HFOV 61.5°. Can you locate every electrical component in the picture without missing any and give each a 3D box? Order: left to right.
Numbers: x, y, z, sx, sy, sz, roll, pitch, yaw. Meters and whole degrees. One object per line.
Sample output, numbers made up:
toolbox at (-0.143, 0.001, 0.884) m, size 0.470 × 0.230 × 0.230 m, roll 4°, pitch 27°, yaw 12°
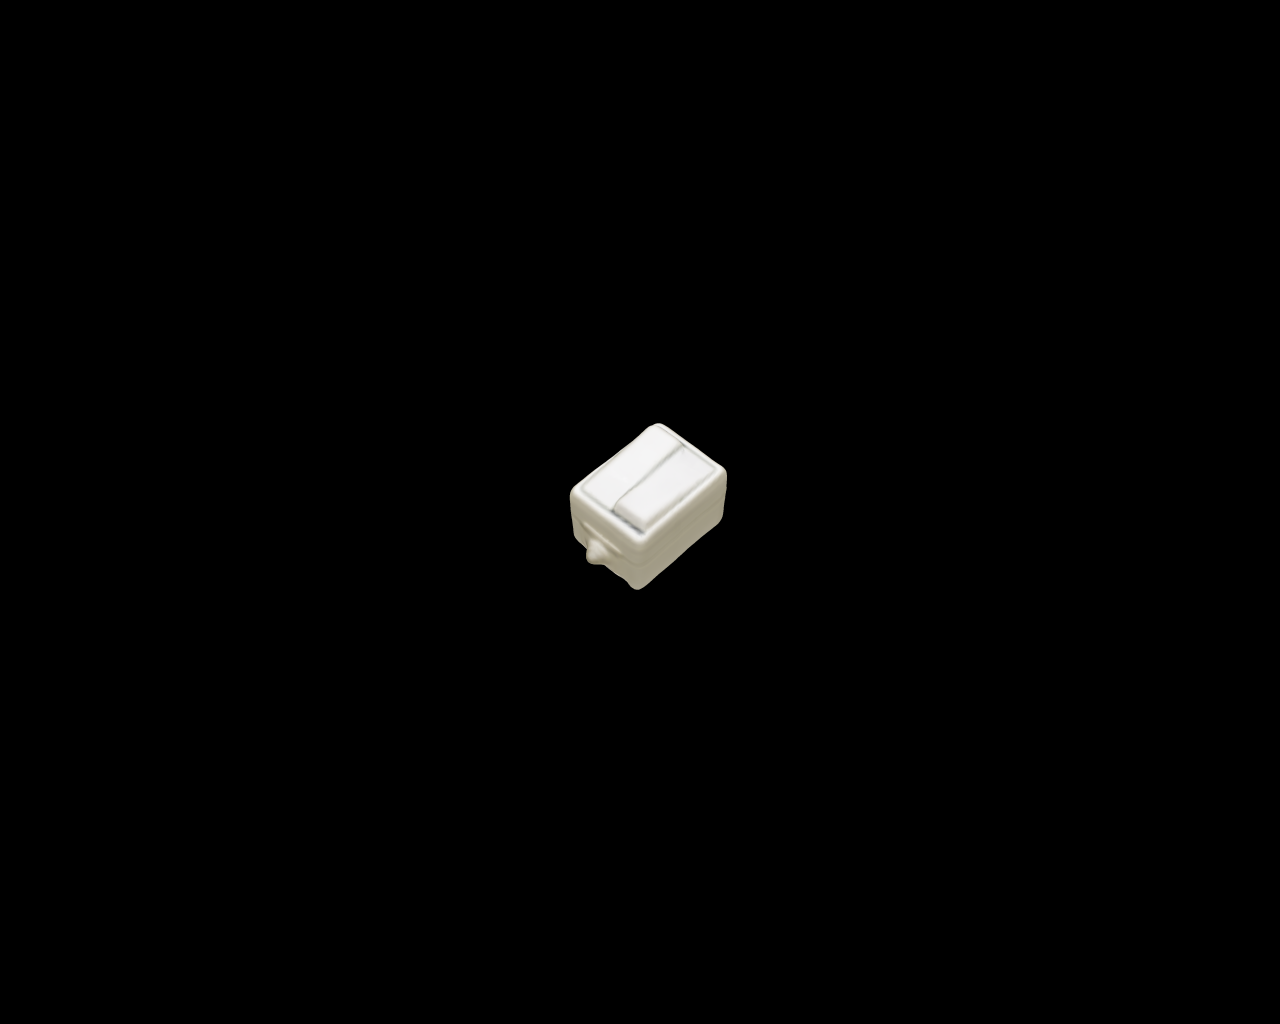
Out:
electrical component at (0.001, -0.003, 0.650) m, size 0.062 × 0.061 × 0.096 m, roll 39°, pitch 63°, yaw 25°
